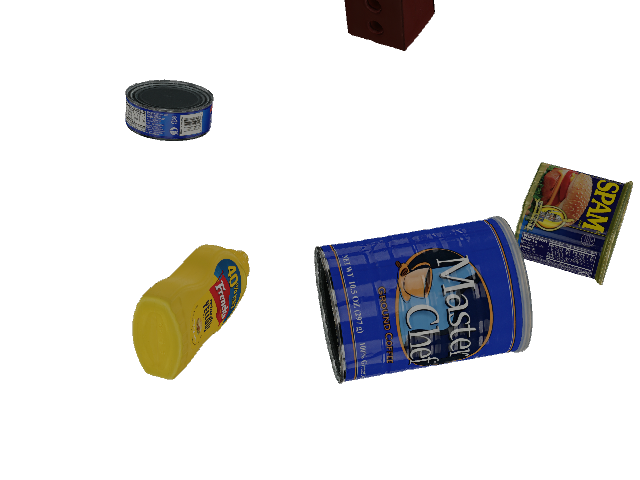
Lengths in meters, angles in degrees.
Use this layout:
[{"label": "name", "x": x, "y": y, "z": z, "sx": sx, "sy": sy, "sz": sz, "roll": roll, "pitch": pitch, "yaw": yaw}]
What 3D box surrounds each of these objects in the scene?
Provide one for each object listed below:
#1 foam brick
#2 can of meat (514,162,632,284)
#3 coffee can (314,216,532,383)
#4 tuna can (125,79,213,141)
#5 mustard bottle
[{"label": "foam brick", "x": 0.051, "y": -0.192, "z": 0.802, "sx": 0.053, "sy": 0.051, "sz": 0.078, "roll": 21, "pitch": -31, "yaw": 23}, {"label": "can of meat", "x": 0.224, "y": -0.018, "z": 0.952, "sx": 0.084, "sy": 0.057, "sz": 0.102, "roll": 16, "pitch": 48, "yaw": 17}, {"label": "coffee can", "x": 0.073, "y": 0.043, "z": 0.790, "sx": 0.140, "sy": 0.103, "sz": 0.103, "roll": -9, "pitch": 1, "yaw": -5}, {"label": "tuna can", "x": -0.149, "y": -0.128, "z": 1.050, "sx": 0.086, "sy": 0.034, "sz": 0.086, "roll": 5, "pitch": 27, "yaw": -3}, {"label": "mustard bottle", "x": -0.125, "y": 0.059, "z": 1.122, "sx": 0.058, "sy": 0.096, "sz": 0.191, "roll": 10, "pitch": 29, "yaw": 20}]
